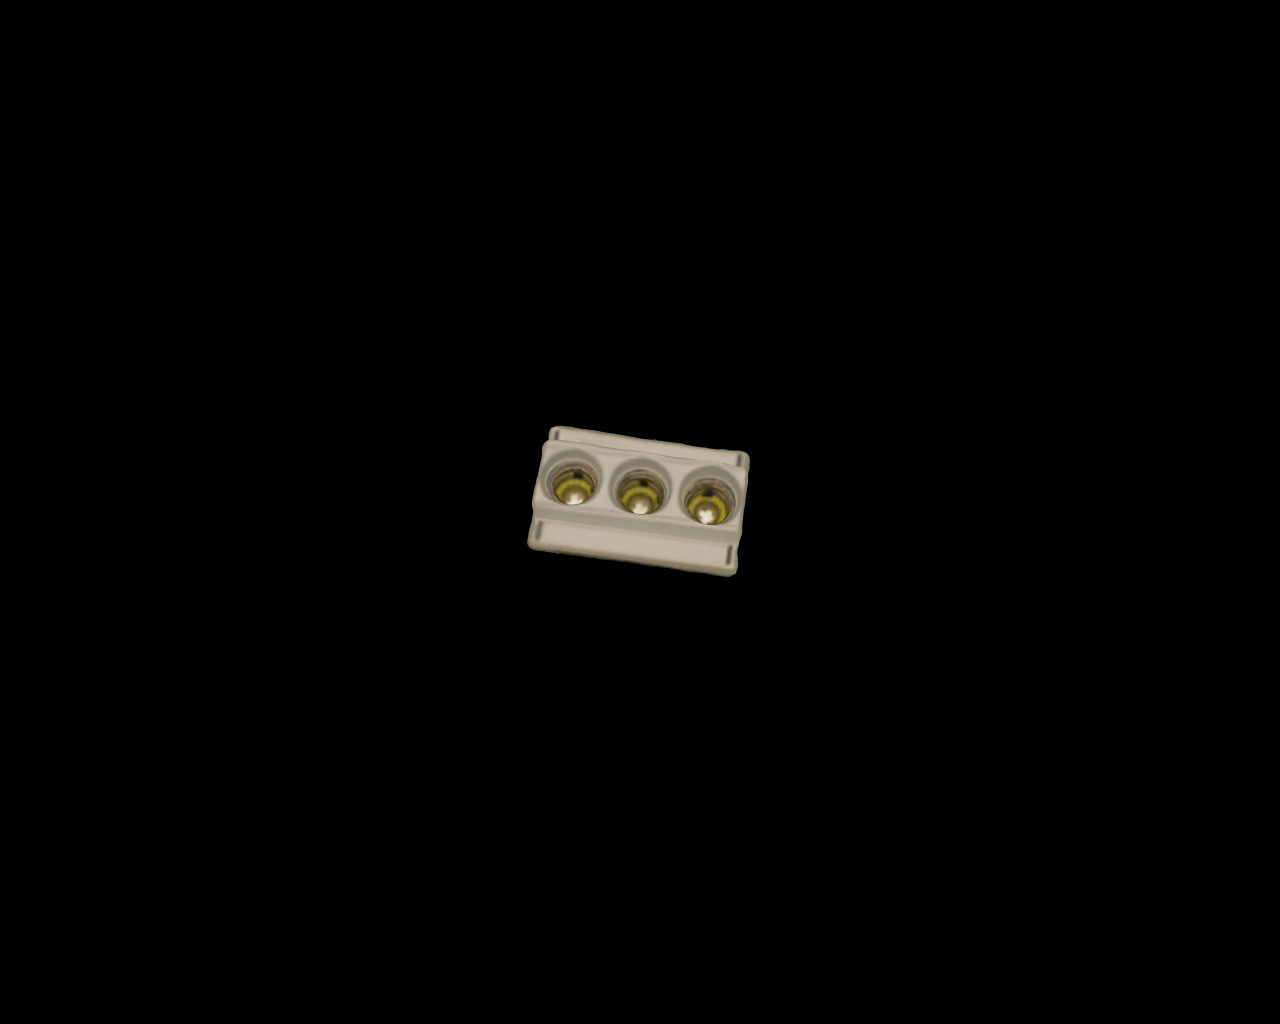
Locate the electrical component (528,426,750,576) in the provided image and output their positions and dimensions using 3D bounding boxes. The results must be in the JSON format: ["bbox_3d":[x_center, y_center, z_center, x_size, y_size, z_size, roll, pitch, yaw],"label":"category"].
[{"bbox_3d":[0.001,-0.003,0.650,0.121,0.079,0.063,8,-23,3],"label":"electrical component"}]
